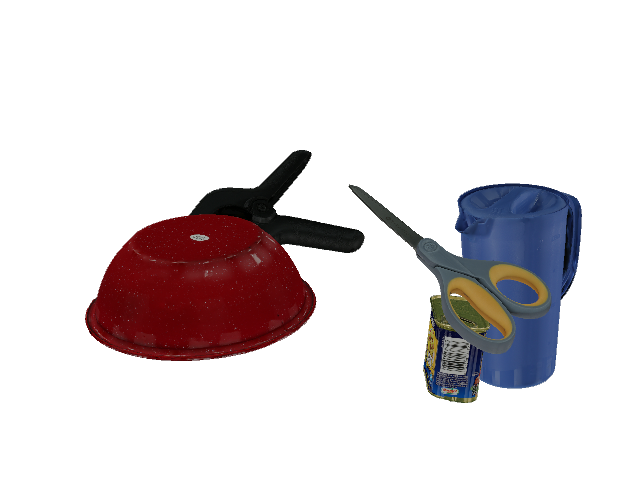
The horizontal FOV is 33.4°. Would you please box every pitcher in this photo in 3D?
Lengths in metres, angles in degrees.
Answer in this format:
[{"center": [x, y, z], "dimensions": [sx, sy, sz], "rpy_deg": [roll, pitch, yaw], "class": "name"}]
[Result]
[{"center": [0.250, 0.055, 1.340], "dimensions": [0.149, 0.243, 0.145], "rpy_deg": [1, 22, 13], "class": "pitcher"}]

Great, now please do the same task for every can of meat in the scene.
[{"center": [0.141, 0.113, 1.124], "dimensions": [0.057, 0.084, 0.102], "rpy_deg": [6, 15, 0], "class": "can of meat"}]

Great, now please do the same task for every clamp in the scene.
[{"center": [-0.055, -0.029, 0.981], "dimensions": [0.171, 0.120, 0.039], "rpy_deg": [-7, -41, -24], "class": "clamp"}]

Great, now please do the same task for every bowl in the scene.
[{"center": [-0.084, 0.023, 0.740], "dimensions": [0.162, 0.055, 0.162], "rpy_deg": [-2, 22, 0], "class": "bowl"}]

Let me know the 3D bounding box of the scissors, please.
[{"center": [0.107, 0.010, 0.852], "dimensions": [0.096, 0.016, 0.202], "rpy_deg": [-14, 48, -20], "class": "scissors"}]
